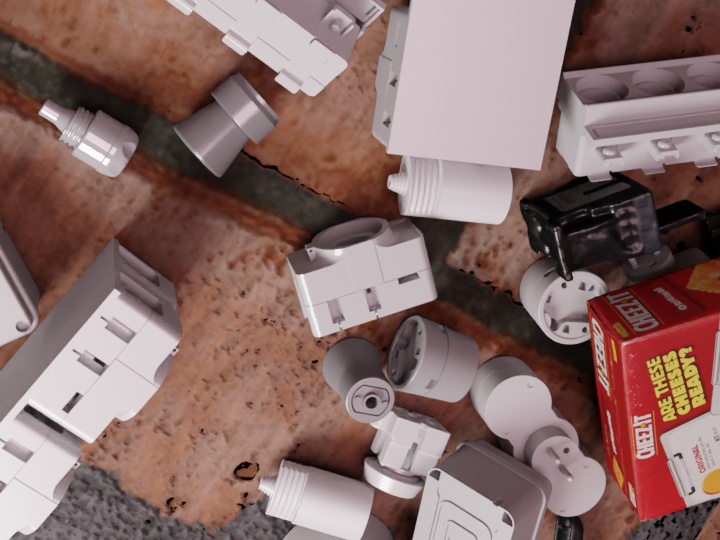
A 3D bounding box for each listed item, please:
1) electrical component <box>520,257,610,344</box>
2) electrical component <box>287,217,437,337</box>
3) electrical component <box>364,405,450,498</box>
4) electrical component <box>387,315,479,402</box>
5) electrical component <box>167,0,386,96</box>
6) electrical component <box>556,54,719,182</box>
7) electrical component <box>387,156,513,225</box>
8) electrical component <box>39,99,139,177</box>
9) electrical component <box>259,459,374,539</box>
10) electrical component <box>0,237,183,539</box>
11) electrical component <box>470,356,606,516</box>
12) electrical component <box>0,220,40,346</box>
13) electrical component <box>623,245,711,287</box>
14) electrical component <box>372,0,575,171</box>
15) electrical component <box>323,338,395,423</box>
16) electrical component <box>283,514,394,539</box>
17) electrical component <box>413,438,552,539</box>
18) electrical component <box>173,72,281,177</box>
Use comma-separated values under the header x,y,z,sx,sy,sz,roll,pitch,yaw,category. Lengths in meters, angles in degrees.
x,y,z,sx,sy,sz,roll,pitch,yaw,category
0.148,0.020,0.783,0.055,0.047,0.055,-4,109,-12,electrical component
0.000,0.000,0.740,0.089,0.050,0.055,-18,112,-7,electrical component
0.032,0.135,0.797,0.066,0.048,0.055,20,95,-18,electrical component
0.053,0.065,0.774,0.047,0.055,0.055,19,103,-22,electrical component
-0.058,-0.167,0.657,0.121,0.063,0.079,34,139,-21,electrical component
0.201,-0.105,0.744,0.121,0.078,0.063,-8,132,-10,electrical component
0.059,-0.056,0.739,0.081,0.043,0.043,5,107,-15,electrical component
-0.173,-0.087,0.680,0.061,0.035,0.035,32,99,-18,electrical component
-0.035,0.168,0.791,0.081,0.043,0.043,18,104,-5,electrical component
-0.193,0.081,0.693,0.060,0.105,0.186,39,96,-22,electrical component
0.139,0.133,0.805,0.052,0.073,0.138,-36,112,1,electrical component
-0.269,0.020,0.681,0.113,0.057,0.078,-24,112,-4,electrical component
0.221,0.008,0.798,0.077,0.044,0.079,-34,112,0,electrical component
0.076,-0.167,0.697,0.105,0.060,0.186,5,107,-15,electrical component
0.001,0.080,0.760,0.044,0.065,0.044,-4,109,-12,electrical component
-0.018,0.240,0.823,0.099,0.064,0.099,-3,121,-5,electrical component
0.088,0.191,0.796,0.057,0.078,0.113,-25,134,-46,electrical component
-0.085,-0.094,0.692,0.055,0.045,0.045,-41,112,2,electrical component
